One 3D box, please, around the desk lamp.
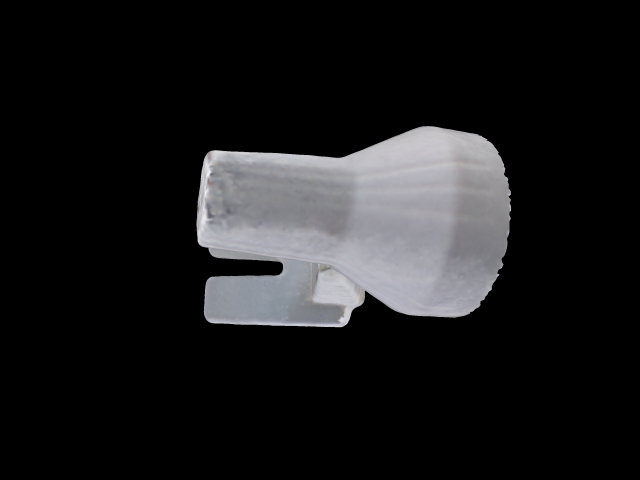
[{"bbox_3d":[0.004,0.001,0.400,0.203,0.213,0.118,0,73,0],"label":"desk lamp"}]
